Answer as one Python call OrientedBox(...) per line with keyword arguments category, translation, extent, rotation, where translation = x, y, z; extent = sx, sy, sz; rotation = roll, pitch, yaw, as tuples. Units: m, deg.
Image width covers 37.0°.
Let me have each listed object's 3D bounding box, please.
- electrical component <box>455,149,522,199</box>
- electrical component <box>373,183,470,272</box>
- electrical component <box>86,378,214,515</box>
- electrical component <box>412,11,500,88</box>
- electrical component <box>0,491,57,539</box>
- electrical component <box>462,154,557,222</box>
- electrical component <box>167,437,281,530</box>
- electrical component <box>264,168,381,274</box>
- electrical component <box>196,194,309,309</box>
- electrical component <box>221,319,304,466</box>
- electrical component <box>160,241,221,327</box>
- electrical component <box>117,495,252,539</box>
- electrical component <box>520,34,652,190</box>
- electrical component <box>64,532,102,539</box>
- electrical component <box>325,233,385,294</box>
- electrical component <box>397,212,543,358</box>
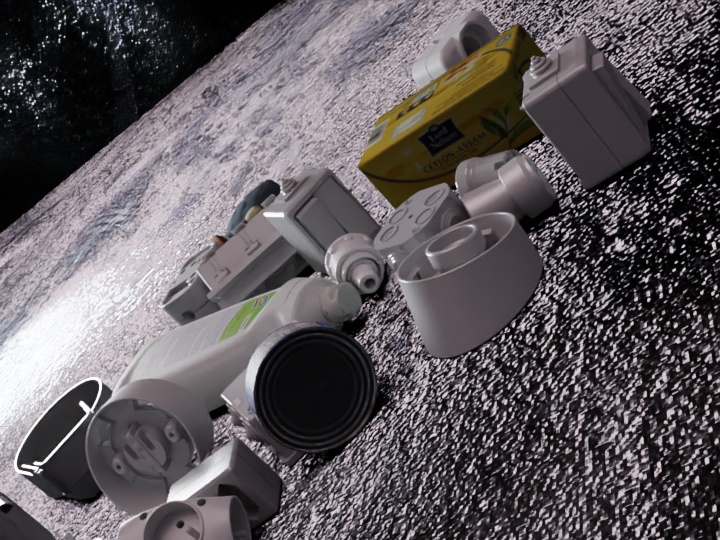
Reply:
OrientedBox(category="electrical component", translation=(0.105, -0.072, 0.843), extent=(0.046, 0.040, 0.040), rotation=(-15, 33, 43))
OrientedBox(category="electrical component", translation=(0.054, -0.023, 0.819), extent=(0.080, 0.051, 0.080), rotation=(-37, 20, 16))
OrientedBox(category="electrical component", translation=(-0.164, 0.138, 0.846), extent=(0.099, 0.099, 0.064), rotation=(-35, 15, 22))
OrientedBox(category="electrical component", translation=(0.106, -0.226, 1.137), extent=(0.059, 0.053, 0.095), rotation=(-17, 32, 51))
OrientedBox(category="electrical component", translation=(-0.323, 0.257, 0.927), extent=(0.113, 0.078, 0.057), rotation=(-51, 24, -21))
OrientedBox(category="electrical component", translation=(0.109, -0.052, 0.782), extent=(0.055, 0.045, 0.045), rotation=(-36, 20, 18))
OrientedBox(category="electrical component", translation=(-0.094, 0.149, 0.755), extent=(0.066, 0.047, 0.076), rotation=(-38, 19, 16))
OrientedBox(category="electrical component", translation=(-0.036, -0.049, 0.979), extent=(0.061, 0.096, 0.061), rotation=(-49, 23, -17))
OrientedBox(category="electrical component", translation=(-0.095, -0.015, 1.054), extent=(0.121, 0.063, 0.079), rotation=(-42, -21, 4))
OrientedBox(category="electrical component", translation=(-0.050, 0.087, 0.796), extent=(0.099, 0.048, 0.100), rotation=(-46, 20, -10))
OrientedBox(category="electrical component", translation=(-0.159, 0.024, 1.122), extent=(0.054, 0.059, 0.095), rotation=(-32, 22, 29))
OrientedBox(category="electrical component", translation=(-0.111, 0.191, 0.689), extent=(0.077, 0.044, 0.079), rotation=(-15, 58, 7))
OrientedBox(category="electrical component", translation=(0.156, -0.117, 0.747), extent=(0.061, 0.096, 0.061), rotation=(-33, 22, 27))
OrientedBox(category="electrical component", translation=(-0.178, 0.211, 0.742), extent=(0.047, 0.076, 0.065), rotation=(-37, 20, 17))
OrientedBox(category="electrical component", translation=(0.000, 0.000, 0.889), extent=(0.048, 0.048, 0.062), rotation=(-42, 26, 3))
OrientedBox(category="electrical component", translation=(0.075, 0.006, 0.735), extent=(0.099, 0.064, 0.099), rotation=(-26, 17, 8))
